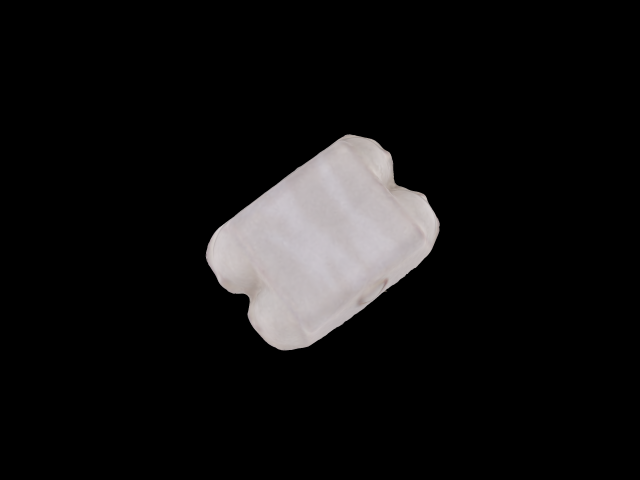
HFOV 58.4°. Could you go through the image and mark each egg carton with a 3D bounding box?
[{"bbox_3d":[0.004,0.001,0.400,0.150,0.069,0.107,-38,81,-7],"label":"egg carton"}]
